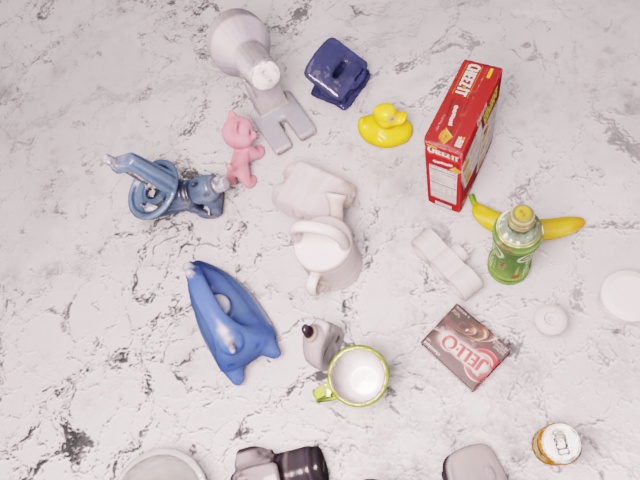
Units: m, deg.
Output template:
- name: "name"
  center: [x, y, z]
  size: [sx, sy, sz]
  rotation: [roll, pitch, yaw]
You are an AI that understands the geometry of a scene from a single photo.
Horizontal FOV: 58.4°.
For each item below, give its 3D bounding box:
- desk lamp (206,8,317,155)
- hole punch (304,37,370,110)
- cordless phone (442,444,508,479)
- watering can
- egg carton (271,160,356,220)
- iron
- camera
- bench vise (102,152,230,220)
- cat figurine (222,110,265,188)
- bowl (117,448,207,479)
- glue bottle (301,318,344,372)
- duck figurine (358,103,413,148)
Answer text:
- name: "desk lamp"
  center: [-0.111, -0.306, 1.091]
  size: [0.118, 0.214, 0.203]
  rotation: [-33, 65, -2]
- name: "hole punch"
  center: [0.036, -0.332, 1.136]
  size: [0.101, 0.091, 0.109]
  rotation: [29, 77, 21]
- name: "cordless phone"
  center: [0.222, 0.353, 0.771]
  size: [0.094, 0.185, 0.147]
  rotation: [-24, 65, 2]
- name: "watering can"
  center: [0.007, 0.003, 0.953]
  size: [0.101, 0.194, 0.173]
  rotation: [-10, 67, 9]
- name: "egg carton"
  center: [-0.013, -0.081, 1.059]
  size: [0.150, 0.069, 0.107]
  rotation: [25, 76, 20]
- name: "iron"
  center: [-0.180, 0.113, 0.979]
  size: [0.118, 0.142, 0.257]
  rotation: [-36, 66, -3]
- name: "camera"
  center: [-0.057, 0.378, 0.869]
  size: [0.136, 0.101, 0.143]
  rotation: [-17, 66, 5]
- name: "bench vise"
  center: [-0.280, -0.114, 1.048]
  size: [0.207, 0.220, 0.121]
  rotation: [-21, 66, 4]
- name: "cat figurine"
  center: [-0.158, -0.181, 1.104]
  size: [0.067, 0.118, 0.128]
  rotation: [5, 70, 15]
- name: "bowl"
  center: [-0.241, 0.419, 0.908]
  size: [0.167, 0.075, 0.167]
  rotation: [-4, 68, 11]
- name: "glue bottle"
  center: [-0.003, 0.157, 0.905]
  size: [0.037, 0.173, 0.078]
  rotation: [23, 75, 20]
- name: "duck figurine"
  center: [0.120, -0.225, 1.078]
  size: [0.104, 0.086, 0.077]
  rotation: [7, 71, 15]
